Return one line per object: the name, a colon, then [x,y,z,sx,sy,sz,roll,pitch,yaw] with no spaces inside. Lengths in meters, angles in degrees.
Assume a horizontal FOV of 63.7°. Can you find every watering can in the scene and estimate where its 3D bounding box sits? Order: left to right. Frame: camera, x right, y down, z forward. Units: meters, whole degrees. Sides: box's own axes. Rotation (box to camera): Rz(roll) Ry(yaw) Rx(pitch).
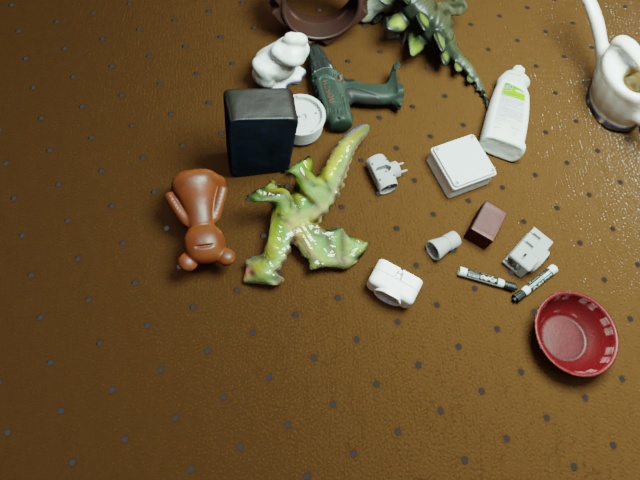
watering can: [0.667,-0.387,1.167,0.104,0.221,0.353,-22,69,7]

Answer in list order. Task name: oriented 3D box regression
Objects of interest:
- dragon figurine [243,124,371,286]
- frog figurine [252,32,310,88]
dragon figurine: [0.003,-0.053,1.051,0.413,0.121,0.243,-34,90,-15]
frog figurine: [-0.089,-0.409,1.150,0.138,0.156,0.124,-27,71,-14]
